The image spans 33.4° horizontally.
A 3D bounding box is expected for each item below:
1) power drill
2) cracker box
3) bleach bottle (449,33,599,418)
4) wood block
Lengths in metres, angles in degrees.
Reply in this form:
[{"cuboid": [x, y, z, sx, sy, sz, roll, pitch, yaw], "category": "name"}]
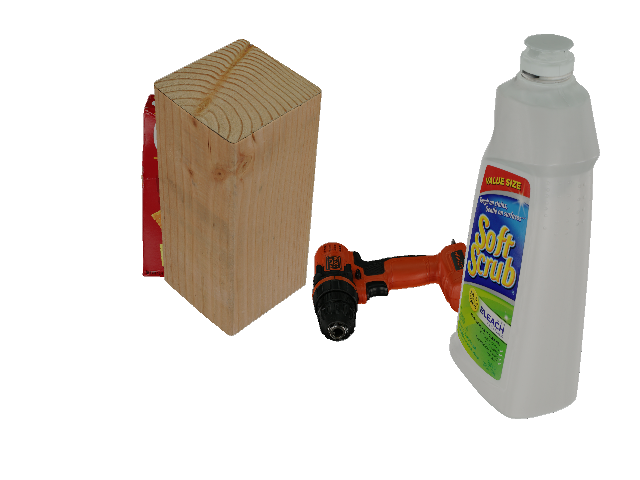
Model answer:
[{"cuboid": [0.083, 0.055, 1.228, 0.187, 0.057, 0.184, -1, 28, -1], "category": "power drill"}, {"cuboid": [-0.131, -0.061, 1.287, 0.164, 0.214, 0.072, 3, 22, -3], "category": "cracker box"}, {"cuboid": [0.132, -0.011, 0.687, 0.068, 0.251, 0.103, -12, 32, -16], "category": "bleach bottle"}, {"cuboid": [-0.066, -0.037, 0.834, 0.090, 0.206, 0.090, -34, 57, -32], "category": "wood block"}]
